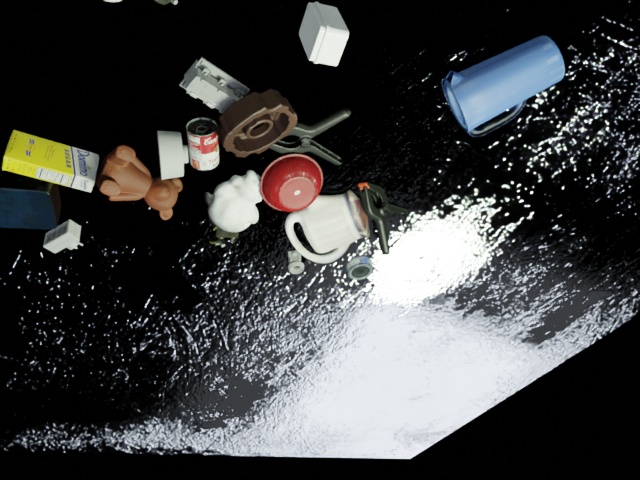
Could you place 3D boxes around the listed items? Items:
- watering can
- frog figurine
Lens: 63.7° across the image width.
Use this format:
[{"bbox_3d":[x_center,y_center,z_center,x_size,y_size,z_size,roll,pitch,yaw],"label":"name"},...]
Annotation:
[{"bbox_3d":[0.004,-0.069,1.378,0.224,0.106,0.340,-21,129,8],"label":"watering can"},{"bbox_3d":[-0.199,-0.093,1.280,0.158,0.126,0.135,-24,120,30],"label":"frog figurine"}]
